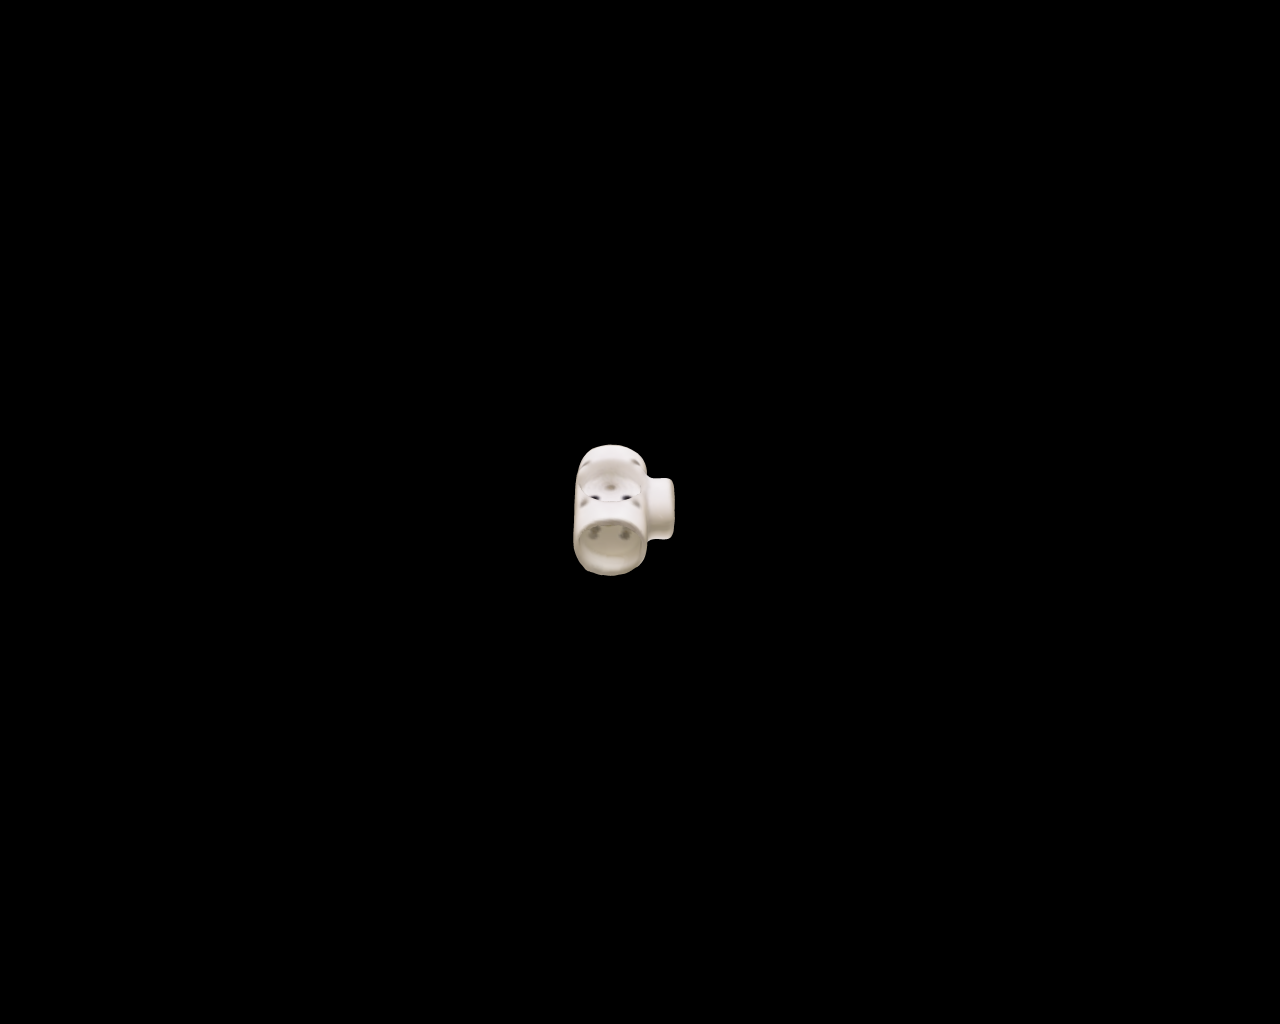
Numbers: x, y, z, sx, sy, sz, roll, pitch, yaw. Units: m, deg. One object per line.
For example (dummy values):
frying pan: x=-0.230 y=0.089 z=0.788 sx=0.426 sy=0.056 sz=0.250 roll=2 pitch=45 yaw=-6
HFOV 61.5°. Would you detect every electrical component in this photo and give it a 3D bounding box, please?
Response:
electrical component: x=0.001 y=-0.003 z=0.650 sx=0.079 sy=0.044 sz=0.077 roll=0 pitch=37 yaw=0
